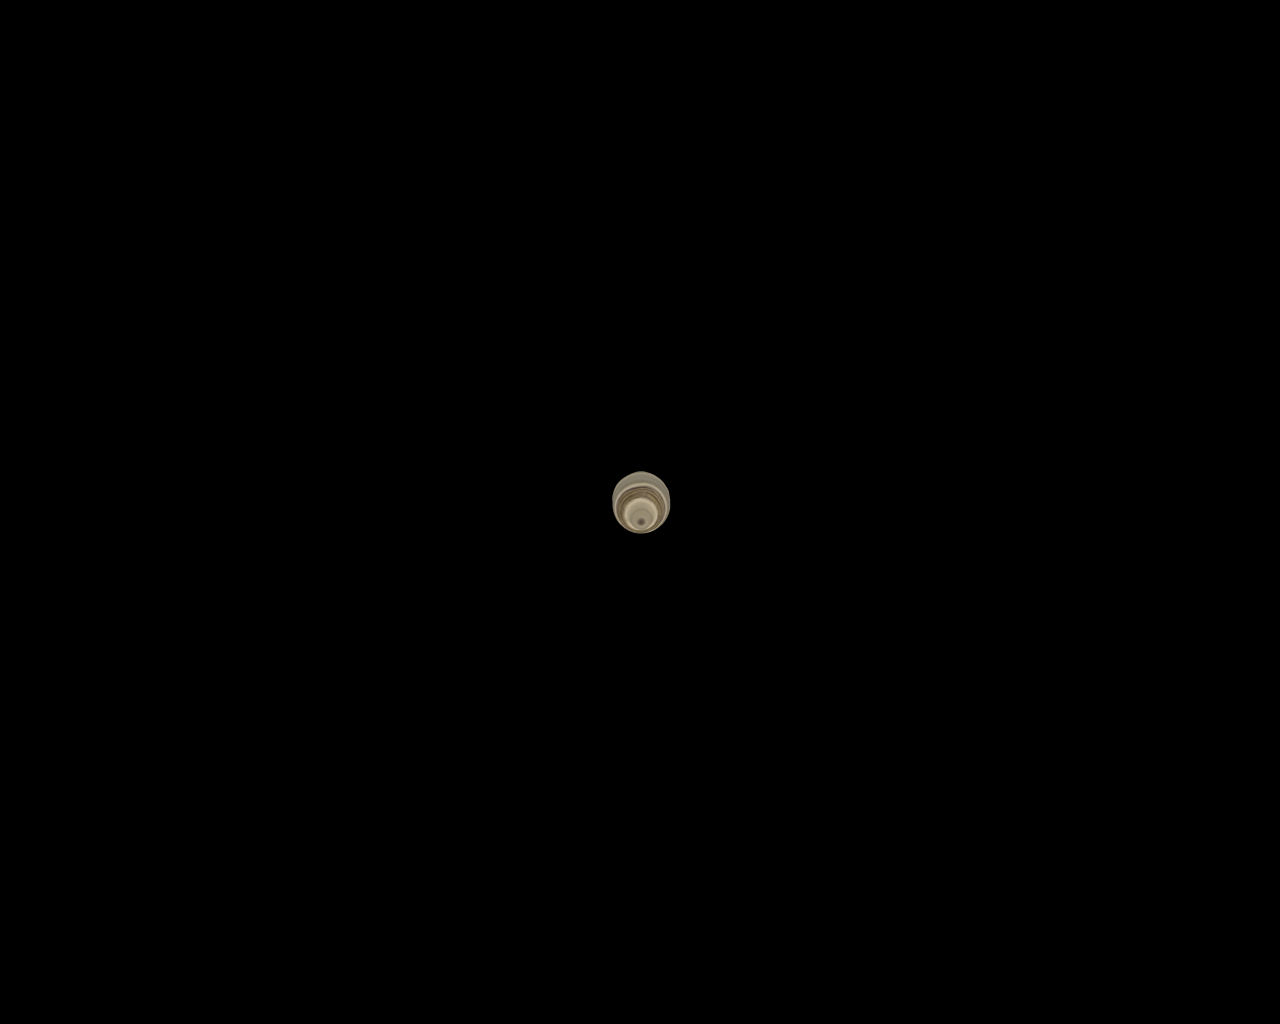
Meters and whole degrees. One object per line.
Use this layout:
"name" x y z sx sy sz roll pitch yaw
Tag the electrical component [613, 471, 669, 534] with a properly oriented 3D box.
"electrical component" 0.001 -0.003 0.650 0.035 0.035 0.061 0 16 0
